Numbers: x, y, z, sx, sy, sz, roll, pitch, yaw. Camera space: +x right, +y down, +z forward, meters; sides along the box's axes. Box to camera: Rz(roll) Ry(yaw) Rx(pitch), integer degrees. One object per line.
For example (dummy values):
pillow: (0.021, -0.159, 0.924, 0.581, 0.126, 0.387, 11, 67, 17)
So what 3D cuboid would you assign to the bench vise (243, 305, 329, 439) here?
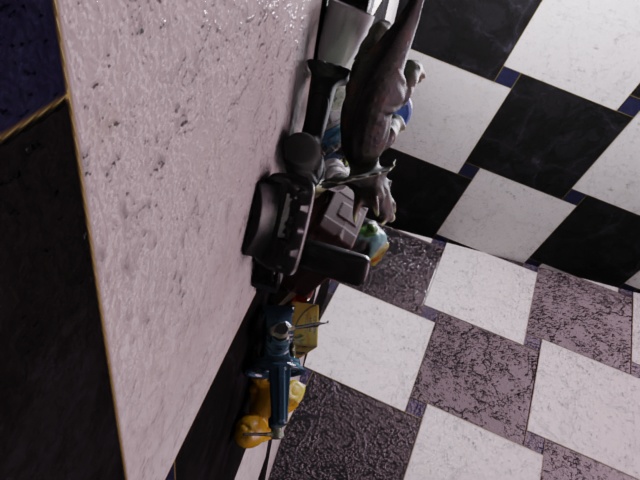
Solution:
bench vise: (-0.080, 0.252, 1.029, 0.223, 0.129, 0.240, 132, -39, -57)

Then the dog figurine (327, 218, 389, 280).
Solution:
dog figurine: (0.028, 0.037, 1.223, 0.219, 0.108, 0.191, -12, 155, -44)

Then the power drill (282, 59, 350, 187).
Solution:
power drill: (-0.009, -0.190, 0.916, 0.232, 0.086, 0.207, -26, 138, -84)

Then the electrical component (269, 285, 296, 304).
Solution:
electrical component: (-0.082, 0.113, 1.161, 0.078, 0.045, 0.102, -45, 165, -11)

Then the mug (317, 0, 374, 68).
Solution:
mug: (0.036, -0.348, 0.924, 0.110, 0.081, 0.107, -79, -168, -67)

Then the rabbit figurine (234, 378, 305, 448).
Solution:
rabbit figurine: (-0.130, 0.377, 1.170, 0.173, 0.122, 0.162, -52, 170, -41)

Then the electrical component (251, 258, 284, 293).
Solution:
electrical component: (-0.084, 0.050, 0.909, 0.119, 0.048, 0.075, 98, 10, -45)

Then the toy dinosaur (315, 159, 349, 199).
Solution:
toy dinosaur: (0.022, -0.133, 1.277, 0.471, 0.105, 0.198, -46, 144, -73)

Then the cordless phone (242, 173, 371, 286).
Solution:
cordless phone: (-0.008, -0.012, 0.780, 0.089, 0.184, 0.146, -30, 135, -76)

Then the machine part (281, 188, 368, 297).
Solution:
machine part: (-0.002, -0.003, 1.060, 0.201, 0.087, 0.201, -47, -167, 46)

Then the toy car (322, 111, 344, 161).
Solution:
toy car: (0.029, -0.212, 1.075, 0.109, 0.103, 0.161, -30, -176, 40)

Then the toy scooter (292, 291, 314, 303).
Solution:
toy scooter: (-0.048, 0.101, 1.322, 0.135, 0.075, 0.184, 91, 20, -67)

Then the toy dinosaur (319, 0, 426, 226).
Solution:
toy dinosaur: (0.086, -0.210, 0.846, 0.192, 0.131, 0.404, -65, 165, -50)

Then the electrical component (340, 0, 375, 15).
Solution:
electrical component: (0.075, -0.467, 1.064, 0.115, 0.058, 0.134, -71, 173, -55)

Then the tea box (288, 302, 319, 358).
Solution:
tea box: (-0.057, 0.209, 1.221, 0.169, 0.068, 0.098, 129, -34, -65)
